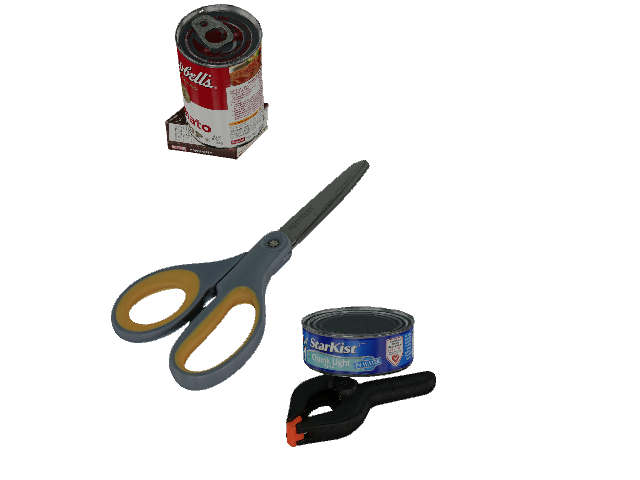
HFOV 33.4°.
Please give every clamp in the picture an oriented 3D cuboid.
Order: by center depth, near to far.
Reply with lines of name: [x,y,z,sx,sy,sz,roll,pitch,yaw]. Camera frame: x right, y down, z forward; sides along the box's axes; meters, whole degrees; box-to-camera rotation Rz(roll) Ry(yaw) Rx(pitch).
clamp: [0.021,0.152,1.104,0.171,0.039,0.120,-22,34,-32]

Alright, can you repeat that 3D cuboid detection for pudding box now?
pudding box: [-0.120,-0.136,1.257,0.090,0.039,0.113,9,29,13]

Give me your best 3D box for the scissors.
scissors: [-0.048,0.007,0.623,0.096,0.016,0.201,11,44,18]

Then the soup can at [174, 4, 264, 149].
soup can: [-0.080,-0.131,0.867,0.068,0.068,0.102,0,-35,-1]

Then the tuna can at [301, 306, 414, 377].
tuna can: [0.028,0.076,0.811,0.086,0.034,0.086,-1,10,0]
